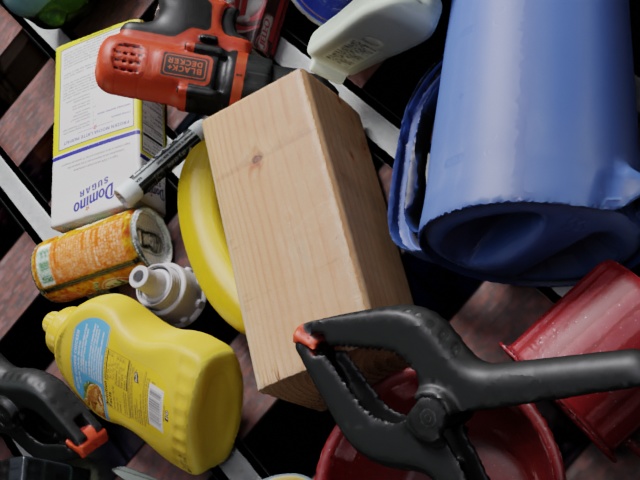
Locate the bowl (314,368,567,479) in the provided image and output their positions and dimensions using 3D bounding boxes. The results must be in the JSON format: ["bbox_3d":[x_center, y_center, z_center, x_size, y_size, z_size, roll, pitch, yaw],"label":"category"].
[{"bbox_3d":[0.078,0.158,0.644,0.162,0.055,0.162,-12,65,27],"label":"bowl"}]

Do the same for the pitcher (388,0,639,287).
[{"bbox_3d":[0.128,-0.098,0.680,0.149,0.145,0.243,6,68,1],"label":"pitcher"}]

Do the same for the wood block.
[{"bbox_3d":[-0.005,0.001,0.733,0.091,0.090,0.206,-25,62,22],"label":"wood block"}]

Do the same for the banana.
[{"bbox_3d":[-0.074,-0.002,0.804,0.070,0.037,0.198,-39,55,39],"label":"banana"}]

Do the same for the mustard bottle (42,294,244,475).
[{"bbox_3d":[-0.142,0.093,0.791,0.192,0.058,0.096,21,118,36],"label":"mustard bottle"}]

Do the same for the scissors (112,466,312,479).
[{"bbox_3d":[-0.069,0.175,0.741,0.096,0.016,0.202,-38,33,-17],"label":"scissors"}]

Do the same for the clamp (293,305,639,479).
[{"bbox_3d":[0.076,0.088,0.582,0.210,0.036,0.165,36,111,29],"label":"clamp"}]

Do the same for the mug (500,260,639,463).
[{"bbox_3d":[0.172,0.074,0.610,0.081,0.093,0.117,-44,86,2],"label":"mug"}]

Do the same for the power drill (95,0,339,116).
[{"bbox_3d":[-0.067,-0.183,0.816,0.184,0.057,0.187,9,77,-7],"label":"power drill"}]

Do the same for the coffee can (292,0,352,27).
[{"bbox_3d":[0.036,-0.216,0.742,0.102,0.140,0.103,2,79,-13],"label":"coffee can"}]

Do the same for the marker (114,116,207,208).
[{"bbox_3d":[-0.113,-0.070,0.847,0.020,0.020,0.121,30,64,36],"label":"marker"}]

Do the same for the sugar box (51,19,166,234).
[{"bbox_3d":[-0.179,-0.094,0.906,0.093,0.048,0.176,-14,68,24],"label":"sugar box"}]

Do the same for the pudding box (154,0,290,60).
[{"bbox_3d":[-0.081,-0.196,0.891,0.114,0.039,0.090,7,75,32],"label":"pudding box"}]

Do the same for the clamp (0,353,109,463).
[{"bbox_3d":[-0.239,0.119,0.830,0.172,0.120,0.039,9,35,30],"label":"clamp"}]
